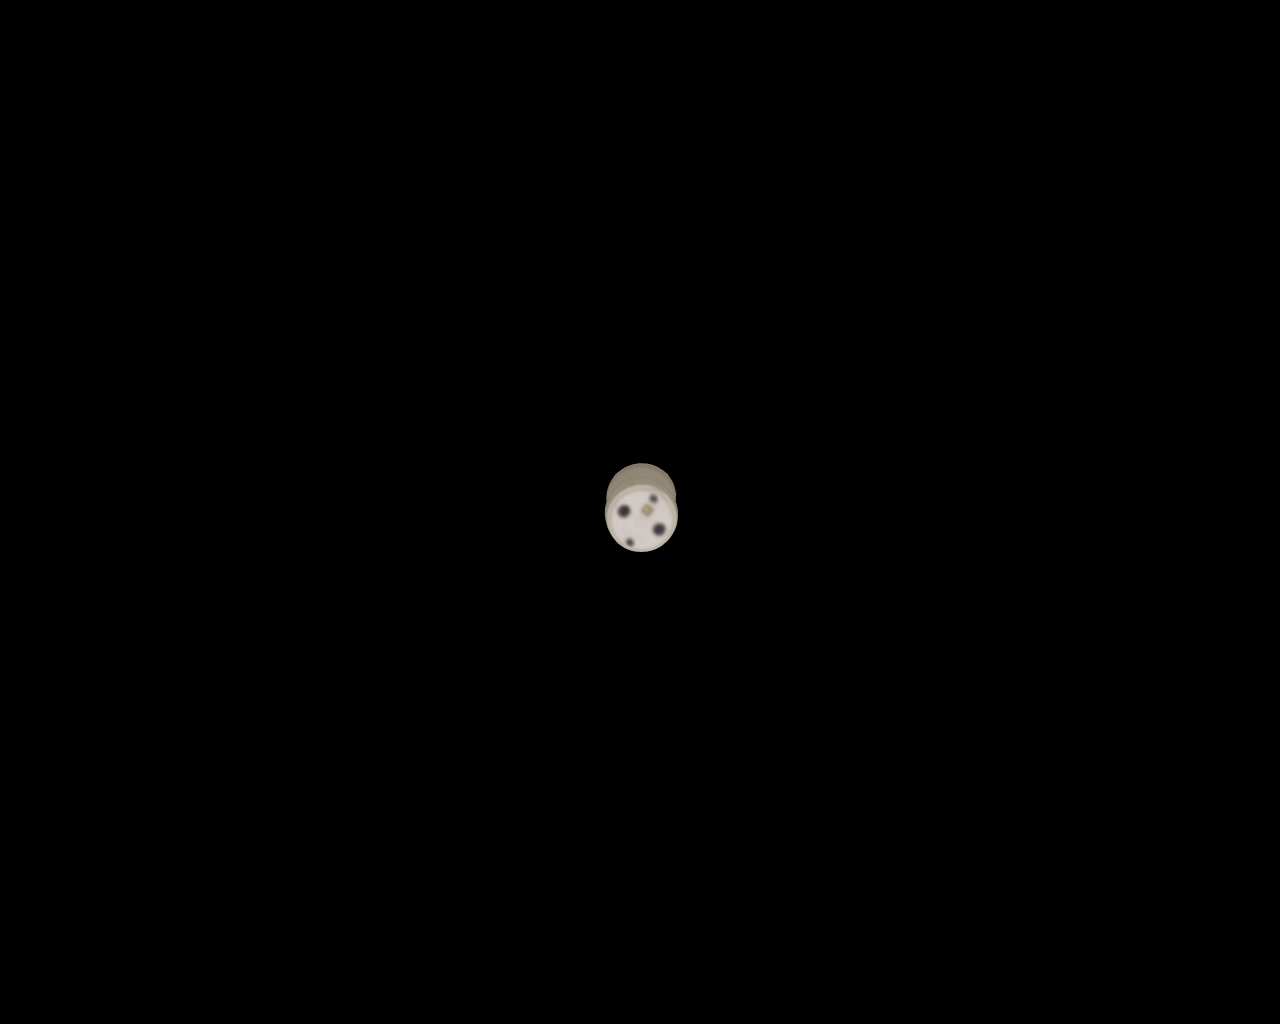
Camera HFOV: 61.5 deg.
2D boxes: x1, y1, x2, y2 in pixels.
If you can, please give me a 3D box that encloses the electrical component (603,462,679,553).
[{"bbox_3d":[0.001,-0.003,0.650,0.045,0.044,0.055,0,16,0],"label":"electrical component"}]
